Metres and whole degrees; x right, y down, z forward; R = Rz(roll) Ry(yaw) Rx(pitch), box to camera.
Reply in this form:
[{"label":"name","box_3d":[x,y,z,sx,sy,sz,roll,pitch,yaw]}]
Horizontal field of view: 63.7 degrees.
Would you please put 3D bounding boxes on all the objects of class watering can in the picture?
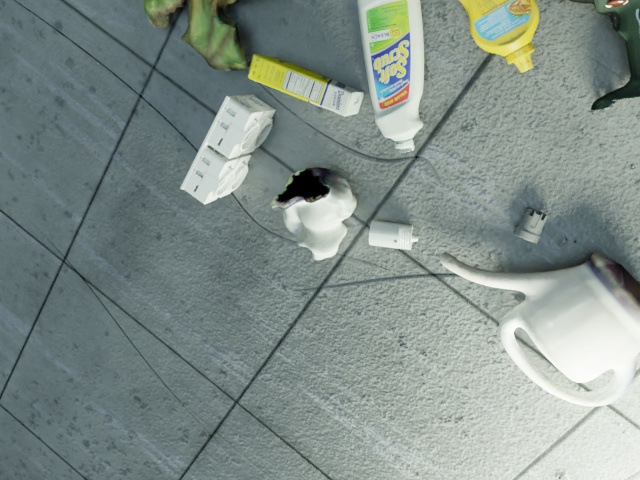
[{"label":"watering can","box_3d":[0.371,0.104,0.805,0.221,0.105,0.348,-42,89,22]}]

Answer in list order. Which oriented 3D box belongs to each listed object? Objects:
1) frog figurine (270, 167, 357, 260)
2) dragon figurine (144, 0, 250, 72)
[{"label":"frog figurine","box_3d":[0.003,-0.046,0.906,0.137,0.126,0.156,-23,133,14]},{"label":"dragon figurine","box_3d":[-0.139,-0.400,0.844,0.412,0.124,0.238,18,118,22]}]
